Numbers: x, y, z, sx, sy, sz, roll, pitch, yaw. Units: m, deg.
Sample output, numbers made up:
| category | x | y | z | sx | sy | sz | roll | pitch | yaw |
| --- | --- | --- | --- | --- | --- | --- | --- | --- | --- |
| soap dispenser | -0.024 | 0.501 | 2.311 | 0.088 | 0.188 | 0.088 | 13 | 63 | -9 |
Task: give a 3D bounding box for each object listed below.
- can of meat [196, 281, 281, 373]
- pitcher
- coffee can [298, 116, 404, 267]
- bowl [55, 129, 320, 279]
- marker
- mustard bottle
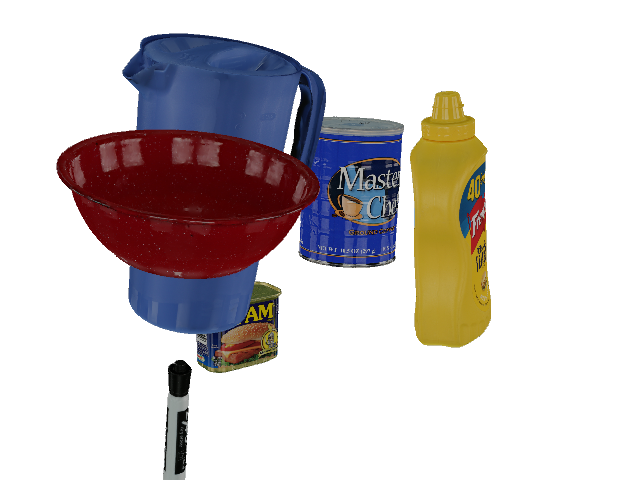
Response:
| category | x | y | z | sx | sy | sz | roll | pitch | yaw |
| --- | --- | --- | --- | --- | --- | --- | --- | --- | --- |
| can of meat | -0.096 | 0.101 | 1.244 | 0.101 | 0.084 | 0.058 | -10 | 19 | -36 |
| pitcher | -0.090 | -0.049 | 0.917 | 0.149 | 0.243 | 0.145 | 13 | 22 | 6 |
| coffee can | 0.031 | -0.052 | 1.101 | 0.103 | 0.140 | 0.103 | 2 | 13 | -1 |
| bowl | -0.083 | -0.019 | 0.667 | 0.162 | 0.055 | 0.162 | 7 | 22 | -3 |
| marker | -0.118 | 0.151 | 0.876 | 0.020 | 0.121 | 0.020 | 5 | 27 | -3 |
| mustard bottle | 0.101 | -0.020 | 0.833 | 0.058 | 0.192 | 0.096 | 3 | 19 | 23 |
